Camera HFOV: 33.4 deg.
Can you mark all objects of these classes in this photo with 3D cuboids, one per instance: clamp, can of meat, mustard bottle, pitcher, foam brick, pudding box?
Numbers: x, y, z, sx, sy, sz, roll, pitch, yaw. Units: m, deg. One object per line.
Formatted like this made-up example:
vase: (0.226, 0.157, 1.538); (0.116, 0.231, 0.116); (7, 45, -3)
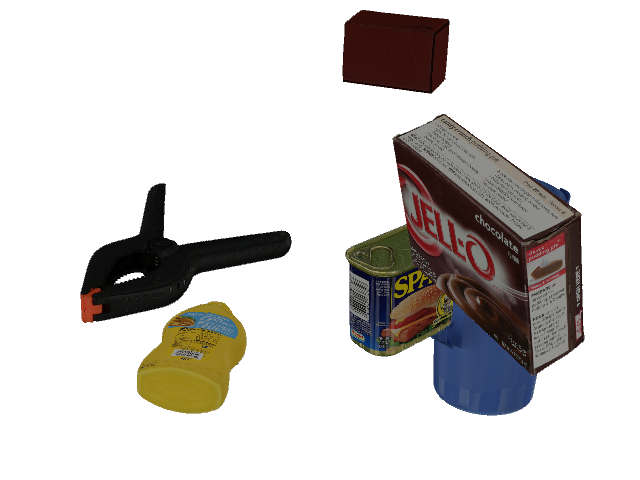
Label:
clamp: (-0.152, 0.011, 0.984); (0.165, 0.036, 0.209); (25, 38, 31)
can of meat: (0.071, 0.041, 0.915); (0.101, 0.084, 0.058); (-22, 33, -35)
mustard bottle: (-0.136, 0.121, 1.210); (0.096, 0.058, 0.191); (7, 25, 7)
pitcher: (0.170, 0.056, 1.106); (0.149, 0.243, 0.145); (5, 21, 8)
foam brick: (0.062, -0.156, 0.880); (0.078, 0.051, 0.053); (11, 26, 17)
pudding box: (0.085, 0.000, 0.543); (0.039, 0.090, 0.114); (-29, 43, -17)
